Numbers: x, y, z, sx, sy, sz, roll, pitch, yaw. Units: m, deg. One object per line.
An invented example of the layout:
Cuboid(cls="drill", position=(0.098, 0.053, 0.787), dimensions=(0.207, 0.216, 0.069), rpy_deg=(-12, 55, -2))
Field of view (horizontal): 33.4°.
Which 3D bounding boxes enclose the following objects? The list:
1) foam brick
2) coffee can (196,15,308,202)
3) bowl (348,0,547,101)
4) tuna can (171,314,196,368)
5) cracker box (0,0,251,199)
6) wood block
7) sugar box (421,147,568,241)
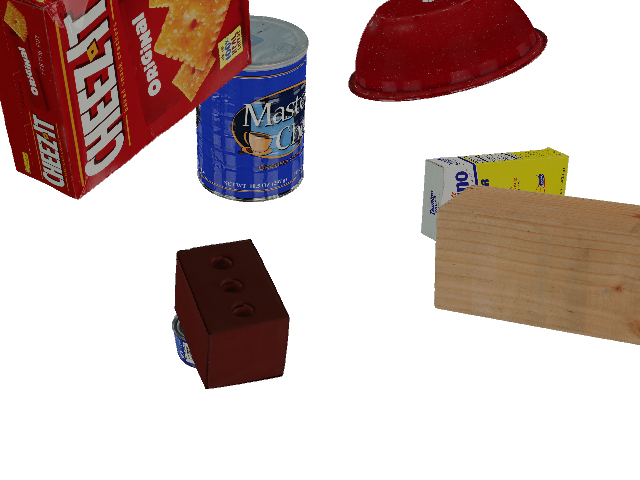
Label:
Cuboid(cls="foam brick", position=(-0.058, 0.046, 0.675), dimensions=(0.052, 0.051, 0.078), rpy_deg=(-9, 43, -21))
Cuboid(cls="coffee can", position=(-0.064, -0.121, 0.982), dimensions=(0.103, 0.140, 0.103), rpy_deg=(2, 35, -1))
Cuboid(cls="bowl", position=(0.094, -0.166, 0.845), dimensions=(0.162, 0.055, 0.162), rpy_deg=(-14, 24, 6))
Cuboid(cls="tuna can", position=(-0.096, 0.088, 1.016), dimensions=(0.086, 0.034, 0.086), rpy_deg=(-6, 25, 3))
Cuboid(cls="cracker box", position=(-0.138, -0.156, 0.782), dimensions=(0.072, 0.164, 0.213), rpy_deg=(25, 48, 23))
Cuboid(cls="wood block", position=(0.205, 0.018, 0.872), dimensions=(0.206, 0.090, 0.090), rpy_deg=(9, 20, 27))
Cuboid(cls="sugar box", position=(0.206, -0.054, 1.256), dimensions=(0.176, 0.093, 0.048), rpy_deg=(-9, 21, -26))
